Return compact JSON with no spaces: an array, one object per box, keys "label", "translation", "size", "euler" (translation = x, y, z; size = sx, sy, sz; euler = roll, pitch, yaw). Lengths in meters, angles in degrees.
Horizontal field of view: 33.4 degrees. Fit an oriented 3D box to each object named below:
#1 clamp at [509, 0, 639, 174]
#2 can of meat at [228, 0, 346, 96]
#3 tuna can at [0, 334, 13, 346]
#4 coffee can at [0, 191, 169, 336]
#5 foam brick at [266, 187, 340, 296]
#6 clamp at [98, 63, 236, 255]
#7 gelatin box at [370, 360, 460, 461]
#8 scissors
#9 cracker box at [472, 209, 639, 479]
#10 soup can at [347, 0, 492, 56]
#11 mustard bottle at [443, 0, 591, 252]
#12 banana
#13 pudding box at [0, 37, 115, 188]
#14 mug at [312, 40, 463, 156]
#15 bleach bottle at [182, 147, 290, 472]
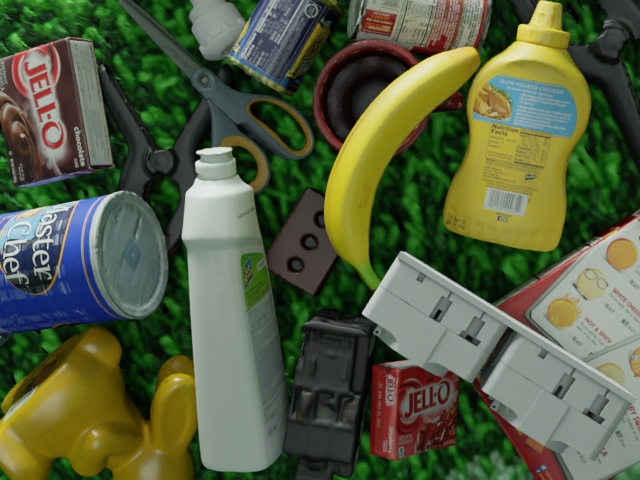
[{"label":"clamp","translation":[0.244,-0.164,0.849],"size":[0.210,0.036,0.165],"euler":[40,112,7]},{"label":"can of meat","translation":[-0.027,-0.165,0.861],"size":[0.057,0.102,0.084],"euler":[31,98,4]},{"label":"tuna can","translation":[-0.306,0.058,0.937],"size":[0.086,0.033,0.086],"euler":[0,92,7]},{"label":"coffee can","translation":[-0.210,0.021,0.872],"size":[0.140,0.102,0.103],"euler":[-8,91,23]},{"label":"foam brick","translation":[-0.006,0.001,0.890],"size":[0.053,0.051,0.078],"euler":[31,96,5]},{"label":"clamp","translation":[-0.123,-0.073,0.908],"size":[0.120,0.039,0.171],"euler":[-7,94,12]},{"label":"gelatin box","translation":[0.078,0.135,0.867],"size":[0.030,0.089,0.073],"euler":[5,93,41]},{"label":"scissors","translation":[-0.099,-0.110,0.877],"size":[0.201,0.016,0.096],"euler":[29,88,-16]},{"label":"cracker box","translation":[0.232,0.088,0.855],"size":[0.214,0.072,0.164],"euler":[-34,89,6]},{"label":"soup can","translation":[0.078,-0.183,0.851],"size":[0.102,0.068,0.068],"euler":[9,94,-8]},{"label":"mustard bottle","translation":[0.162,-0.092,0.847],"size":[0.096,0.058,0.192],"euler":[13,104,12]},{"label":"banana","translation":[0.051,-0.064,0.806],"size":[0.069,0.037,0.198],"euler":[23,97,-12]},{"label":"pudding box","translation":[-0.226,-0.107,0.904],"size":[0.090,0.039,0.113],"euler":[-10,93,31]},{"label":"mug","translation":[0.057,-0.110,0.862],"size":[0.117,0.081,0.093],"euler":[-4,92,7]},{"label":"bleach bottle","translation":[-0.068,0.051,0.848],"size":[0.068,0.102,0.251],"euler":[-1,105,13]}]
